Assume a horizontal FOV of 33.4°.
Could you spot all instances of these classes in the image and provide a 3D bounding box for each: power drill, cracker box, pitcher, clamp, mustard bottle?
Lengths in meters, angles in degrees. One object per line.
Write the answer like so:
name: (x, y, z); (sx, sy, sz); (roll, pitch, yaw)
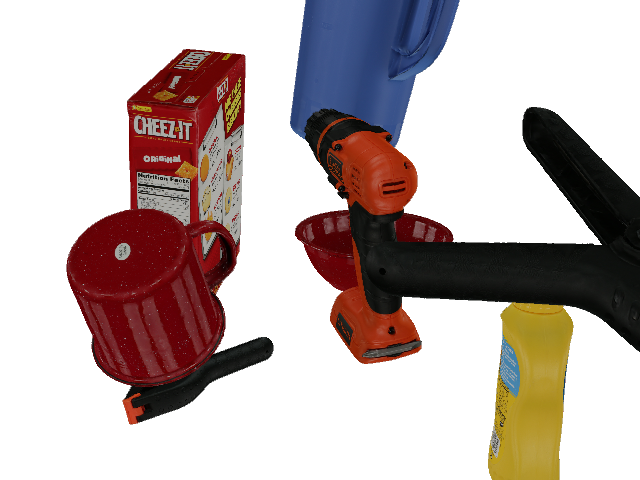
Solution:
power drill: (0.032, -0.007, 0.881); (0.057, 0.188, 0.184); (-12, 23, -12)
cracker box: (-0.123, -0.051, 0.990); (0.072, 0.214, 0.164); (7, 26, 8)
pitcher: (0.050, -0.207, 1.000); (0.145, 0.243, 0.149); (11, 17, 2)
clamp: (0.137, 0.014, 0.487); (0.210, 0.036, 0.164); (32, 49, 32)
clamp: (-0.131, 0.140, 1.123); (0.120, 0.039, 0.171); (-10, 19, 36)
mustard bottle: (0.175, 0.112, 0.884); (0.058, 0.192, 0.096); (2, 17, 1)

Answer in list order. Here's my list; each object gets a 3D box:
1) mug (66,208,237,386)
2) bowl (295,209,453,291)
mug: (-0.105, 0.028, 0.697); (0.117, 0.081, 0.093); (-31, 48, -18)
bowl: (0.054, 0.016, 1.093); (0.162, 0.055, 0.162); (1, 18, -1)
